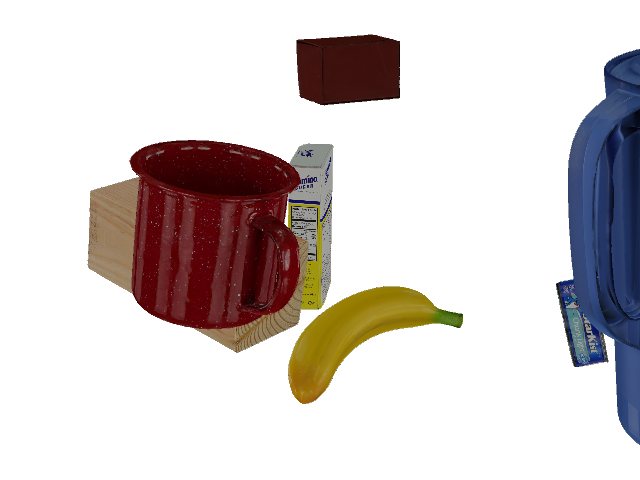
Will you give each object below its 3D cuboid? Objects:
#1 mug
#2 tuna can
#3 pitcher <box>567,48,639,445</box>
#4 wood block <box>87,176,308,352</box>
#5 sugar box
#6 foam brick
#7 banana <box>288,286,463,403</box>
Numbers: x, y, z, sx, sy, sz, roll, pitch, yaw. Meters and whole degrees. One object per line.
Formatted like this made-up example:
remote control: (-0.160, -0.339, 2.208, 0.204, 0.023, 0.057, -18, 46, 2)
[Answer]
mug: (-0.054, 0.001, 0.589, 0.117, 0.081, 0.093, 27, 28, 37)
tuna can: (0.253, 0.079, 1.034, 0.034, 0.086, 0.086, -12, -3, 13)
pitcher: (0.225, 0.010, 0.630, 0.149, 0.243, 0.144, 2, 22, 16)
wood block: (-0.121, 0.015, 1.019, 0.206, 0.090, 0.090, 25, 30, 33)
sugar box: (-0.012, -0.017, 1.241, 0.048, 0.176, 0.093, 2, 21, 8)
foam brick: (0.025, -0.150, 0.933, 0.078, 0.051, 0.053, -8, 20, -23)
banana: (0.030, 0.071, 0.828, 0.070, 0.037, 0.197, 19, 28, 38)
